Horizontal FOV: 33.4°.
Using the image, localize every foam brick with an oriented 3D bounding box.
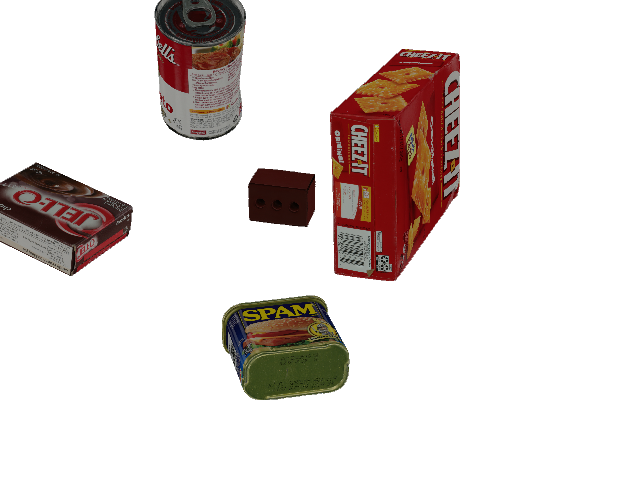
[{"bbox_3d":[-0.048,-0.055,1.344,0.078,0.053,0.051,6,29,11],"label":"foam brick"}]

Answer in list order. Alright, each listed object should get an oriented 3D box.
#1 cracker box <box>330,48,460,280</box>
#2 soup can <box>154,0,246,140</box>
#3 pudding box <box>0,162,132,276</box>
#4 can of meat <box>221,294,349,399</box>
[{"bbox_3d":[0.079,-0.080,1.045,0.072,0.164,0.213,8,28,21],"label":"cracker box"},{"bbox_3d":[-0.093,-0.137,0.831,0.068,0.068,0.102,0,-39,-5],"label":"soup can"},{"bbox_3d":[-0.241,-0.021,0.963,0.113,0.039,0.089,22,31,16],"label":"pudding box"},{"bbox_3d":[-0.031,0.097,0.965,0.102,0.057,0.084,-6,28,-15],"label":"can of meat"}]
